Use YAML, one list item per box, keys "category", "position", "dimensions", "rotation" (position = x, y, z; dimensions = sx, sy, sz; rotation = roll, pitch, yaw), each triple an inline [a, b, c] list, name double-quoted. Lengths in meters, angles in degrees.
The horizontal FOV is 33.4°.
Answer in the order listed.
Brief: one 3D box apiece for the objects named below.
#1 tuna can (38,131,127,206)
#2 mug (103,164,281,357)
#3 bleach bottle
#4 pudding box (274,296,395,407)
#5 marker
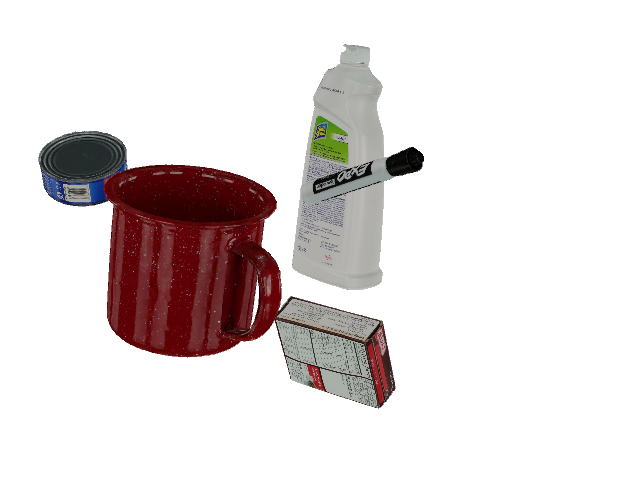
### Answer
- category: "tuna can"
  position: [-0.234, -0.072, 1.062]
  dimensions: [0.086, 0.034, 0.086]
  rotation: [1, 40, -1]
- category: "mug"
  position: [-0.066, 0.015, 0.582]
  dimensions: [0.117, 0.081, 0.093]
  rotation: [24, 26, 34]
- category: "bleach bottle"
  position: [0.030, -0.081, 1.142]
  dimensions: [0.103, 0.251, 0.067]
  rotation: [18, 18, 37]
- category: "pudding box"
  position: [0.014, 0.110, 1.061]
  dimensions: [0.114, 0.090, 0.039]
  rotation: [12, 41, 31]
- category: "marker"
  position: [0.032, -0.049, 0.827]
  dimensions: [0.020, 0.020, 0.121]
  rotation: [0, -11, -45]
